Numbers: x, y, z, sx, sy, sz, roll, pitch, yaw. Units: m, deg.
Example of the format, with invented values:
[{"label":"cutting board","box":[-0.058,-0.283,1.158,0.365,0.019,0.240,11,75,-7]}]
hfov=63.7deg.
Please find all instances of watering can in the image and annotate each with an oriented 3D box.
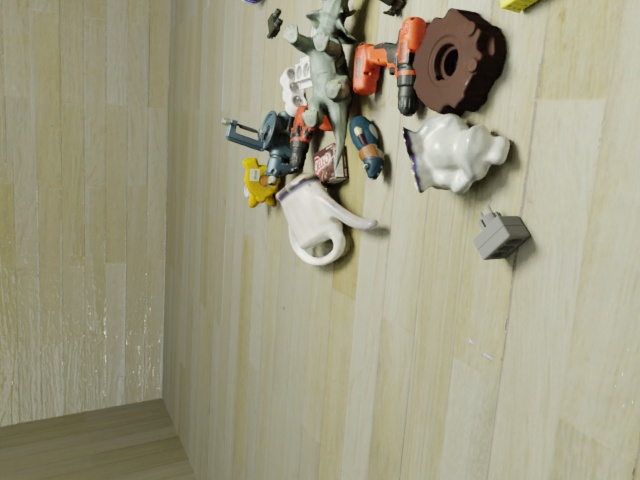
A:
[{"label":"watering can","box":[0.004,-0.062,1.226,0.343,0.105,0.225,-33,80,55]}]

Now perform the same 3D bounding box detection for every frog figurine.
[{"label":"frog figurine","box":[0.232,-0.147,0.854,0.158,0.121,0.139,-11,69,25]}]
